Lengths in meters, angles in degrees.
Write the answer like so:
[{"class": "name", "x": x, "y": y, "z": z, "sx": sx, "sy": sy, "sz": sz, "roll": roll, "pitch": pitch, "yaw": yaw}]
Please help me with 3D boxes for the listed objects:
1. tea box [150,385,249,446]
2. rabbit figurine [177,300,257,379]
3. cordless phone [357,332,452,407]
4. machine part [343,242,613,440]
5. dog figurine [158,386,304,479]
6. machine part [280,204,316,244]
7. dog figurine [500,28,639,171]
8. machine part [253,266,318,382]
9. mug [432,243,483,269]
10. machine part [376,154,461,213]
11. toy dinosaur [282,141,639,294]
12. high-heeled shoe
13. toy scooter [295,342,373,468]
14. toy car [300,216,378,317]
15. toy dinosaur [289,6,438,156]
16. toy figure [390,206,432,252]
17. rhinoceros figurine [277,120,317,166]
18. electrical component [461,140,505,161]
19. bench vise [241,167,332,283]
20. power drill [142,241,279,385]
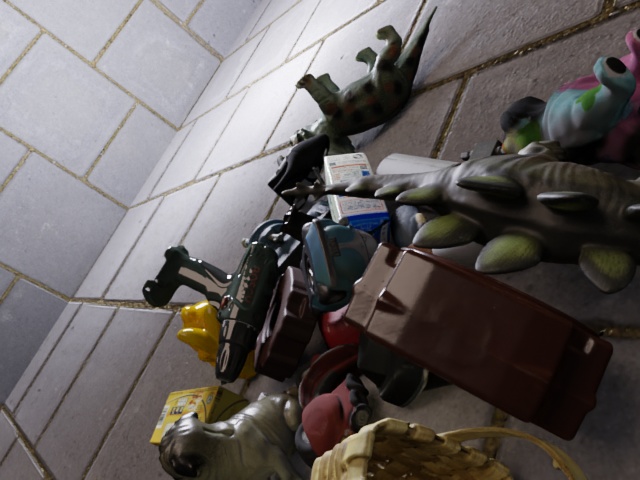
[{"class": "tea box", "x": -0.207, "y": 0.309, "z": 0.914, "sx": 0.170, "sy": 0.068, "sz": 0.098, "roll": -19, "pitch": 43, "yaw": 45}, {"class": "rabbit figurine", "x": -0.169, "y": 0.174, "z": 0.955, "sx": 0.122, "sy": 0.162, "sz": 0.173, "roll": -44, "pitch": 45, "yaw": -9}, {"class": "cordless phone", "x": 0.143, "y": 0.106, "z": 0.632, "sx": 0.184, "sy": 0.088, "sz": 0.147, "roll": -21, "pitch": 39, "yaw": 28}, {"class": "machine part", "x": 0.137, "y": 0.082, "z": 0.475, "sx": 0.202, "sy": 0.201, "sz": 0.087, "roll": 27, "pitch": 88, "yaw": 24}, {"class": "dog figurine", "x": -0.103, "y": 0.245, "z": 0.703, "sx": 0.121, "sy": 0.190, "sz": 0.172, "roll": -36, "pitch": 31, "yaw": 29}, {"class": "machine part", "x": -0.002, "y": -0.003, "z": 0.898, "sx": 0.084, "sy": 0.139, "sz": 0.039, "roll": -58, "pitch": 2, "yaw": -4}, {"class": "dog figurine", "x": 0.304, "y": -0.110, "z": 0.595, "sx": 0.108, "sy": 0.191, "sz": 0.219, "roll": -46, "pitch": -7, "yaw": -25}, {"class": "machine part", "x": -0.054, "y": 0.128, "z": 0.843, "sx": 0.179, "sy": 0.056, "sz": 0.179, "roll": -159, "pitch": 90, "yaw": -77}, {"class": "mug", "x": 0.192, "y": -0.014, "z": 0.669, "sx": 0.107, "sy": 0.081, "sz": 0.109, "roll": -24, "pitch": 52, "yaw": 54}, {"class": "machine part", "x": 0.157, "y": -0.085, "z": 0.809, "sx": 0.079, "sy": 0.079, "sz": 0.243, "roll": -55, "pitch": 29, "yaw": -5}, {"class": "toy dinosaur", "x": 0.186, "y": -0.033, "z": 0.495, "sx": 0.472, "sy": 0.198, "sz": 0.105, "roll": 6, "pitch": 105, "yaw": 37}, {"class": "high-heeled shoe", "x": -0.031, "y": -0.139, "z": 1.083, "sx": 0.145, "sy": 0.086, "sz": 0.248, "roll": -47, "pitch": -2, "yaw": 2}, {"class": "toy scooter", "x": 0.027, "y": 0.194, "z": 0.690, "sx": 0.135, "sy": 0.075, "sz": 0.184, "roll": -44, "pitch": 24, "yaw": 17}, {"class": "toy car", "x": 0.032, "y": 0.038, "z": 0.706, "sx": 0.161, "sy": 0.103, "sz": 0.109, "roll": 96, "pitch": 162, "yaw": -63}, {"class": "toy dinosaur", "x": 0.095, "y": -0.286, "z": 1.078, "sx": 0.405, "sy": 0.192, "sz": 0.131, "roll": -29, "pitch": 5, "yaw": 12}, {"class": "toy figure", "x": 0.137, "y": 0.011, "z": 0.749, "sx": 0.058, "sy": 0.064, "sz": 0.155, "roll": -10, "pitch": 41, "yaw": -1}, {"class": "rhinoceros figurine", "x": -0.018, "y": -0.213, "z": 1.223, "sx": 0.190, "sy": 0.073, "sz": 0.112, "roll": -51, "pitch": 27, "yaw": 3}, {"class": "electrical component", "x": 0.236, "y": -0.113, "z": 0.778, "sx": 0.094, "sy": 0.021, "sz": 0.063, "roll": 2, "pitch": 60, "yaw": 56}, {"class": "bench vise", "x": -0.066, "y": -0.007, "z": 1.017, "sx": 0.241, "sy": 0.128, "sz": 0.223, "roll": 3, "pitch": 57, "yaw": 52}, {"class": "power drill", "x": -0.179, "y": 0.096, "z": 0.862, "sx": 0.208, "sy": 0.085, "sz": 0.232, "roll": 11, "pitch": 62, "yaw": 26}]
